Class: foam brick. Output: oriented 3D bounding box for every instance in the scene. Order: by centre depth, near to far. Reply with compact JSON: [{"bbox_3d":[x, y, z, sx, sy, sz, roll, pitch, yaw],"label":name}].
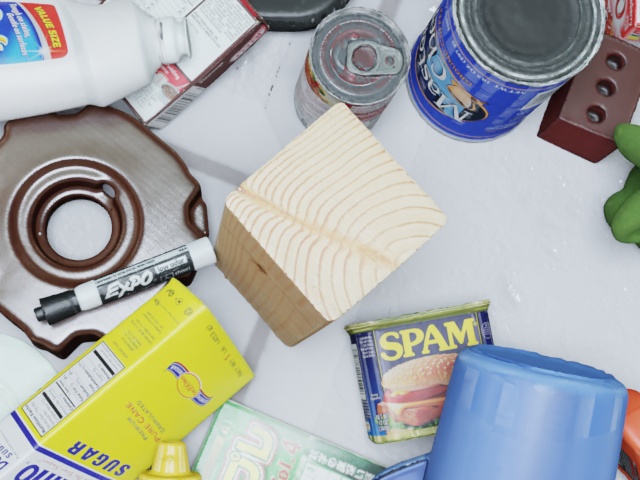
[{"bbox_3d":[0.205,-0.107,0.797,0.053,0.051,0.078,22,78,-3],"label":"foam brick"}]

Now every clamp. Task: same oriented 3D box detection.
[{"bbox_3d":[0.005,-0.224,0.799,0.210,0.036,0.164,-24,75,-7],"label":"clamp"}]

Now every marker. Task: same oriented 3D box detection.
[{"bbox_3d":[-0.127,0.027,0.694,0.121,0.020,0.020,-21,84,-13],"label":"marker"}]

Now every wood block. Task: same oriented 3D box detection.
[{"bbox_3d":[-0.005,0.001,0.673,0.090,0.206,0.091,-41,88,-12],"label":"wood block"}]

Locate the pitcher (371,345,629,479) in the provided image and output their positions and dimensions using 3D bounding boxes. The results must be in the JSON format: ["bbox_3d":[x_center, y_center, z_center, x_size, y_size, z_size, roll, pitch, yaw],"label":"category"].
[{"bbox_3d":[0.104,0.191,0.670,0.149,0.145,0.243,10,93,-29],"label":"pitcher"}]

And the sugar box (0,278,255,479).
[{"bbox_3d":[-0.133,0.114,0.694,0.176,0.093,0.048,-43,49,-13],"label":"sugar box"}]

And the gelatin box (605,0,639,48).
[{"bbox_3d":[0.235,-0.188,0.804,0.030,0.073,0.089,6,80,-7],"label":"gelatin box"}]

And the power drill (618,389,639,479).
[{"bbox_3d":[0.275,0.085,0.722,0.187,0.184,0.057,-34,51,-5],"label":"power drill"}]

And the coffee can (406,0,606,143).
[{"bbox_3d":[0.124,-0.135,0.746,0.102,0.140,0.103,1,80,-7],"label":"coffee can"}]

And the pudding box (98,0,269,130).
[{"bbox_3d":[-0.107,-0.148,0.752,0.113,0.039,0.090,-41,86,9],"label":"pudding box"}]

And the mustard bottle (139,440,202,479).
[{"bbox_3d":[-0.100,0.227,0.688,0.096,0.058,0.191,2,86,-1],"label":"mustard bottle"}]

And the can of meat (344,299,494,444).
[{"bbox_3d":[0.075,0.092,0.745,0.102,0.057,0.084,-9,84,-8],"label":"can of meat"}]

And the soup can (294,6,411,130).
[{"bbox_3d":[0.020,-0.113,0.748,0.068,0.102,0.068,1,80,-7],"label":"soup can"}]

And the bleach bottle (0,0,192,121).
[{"bbox_3d":[-0.212,-0.125,0.709,0.251,0.068,0.102,-7,54,-1],"label":"bleach bottle"}]
